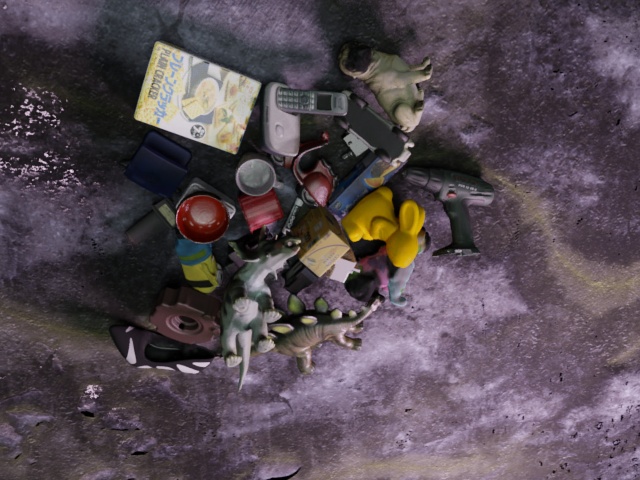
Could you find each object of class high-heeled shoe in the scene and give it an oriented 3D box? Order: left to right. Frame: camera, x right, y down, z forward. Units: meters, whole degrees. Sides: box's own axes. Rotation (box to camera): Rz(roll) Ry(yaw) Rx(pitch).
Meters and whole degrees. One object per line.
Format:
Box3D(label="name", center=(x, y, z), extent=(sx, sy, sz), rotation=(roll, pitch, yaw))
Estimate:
Box3D(label="high-heeled shoe", center=(-0.376, 0.257, 1.296), extent=(0.145, 0.086, 0.248), rotation=(-21, 136, 23))

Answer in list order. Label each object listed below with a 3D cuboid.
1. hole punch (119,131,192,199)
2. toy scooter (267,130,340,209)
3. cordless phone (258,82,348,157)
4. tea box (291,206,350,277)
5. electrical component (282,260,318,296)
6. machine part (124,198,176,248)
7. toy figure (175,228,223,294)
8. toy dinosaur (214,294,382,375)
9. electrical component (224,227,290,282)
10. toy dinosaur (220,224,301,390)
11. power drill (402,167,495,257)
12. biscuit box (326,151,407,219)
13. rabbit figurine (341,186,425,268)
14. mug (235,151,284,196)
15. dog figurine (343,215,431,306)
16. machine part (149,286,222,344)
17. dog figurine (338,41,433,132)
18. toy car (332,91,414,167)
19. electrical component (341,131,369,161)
Box3D(label="hole punch", center=(-0.341, -0.150, 1.128), extent=(0.142, 0.092, 0.115), rotation=(28, 111, -23))
Box3D(label="toy scooter", center=(-0.015, -0.164, 1.183), extent=(0.135, 0.075, 0.183), rotation=(-35, 110, 6))
Box3D(label="cordless phone", center=(-0.034, -0.243, 1.107), extent=(0.184, 0.089, 0.146), rotation=(1, 84, -6))
Box3D(label="tea box", center=(-0.002, -0.004, 1.203), extent=(0.098, 0.170, 0.068), rotation=(-43, 112, 12))
Box3D(label="electrical component", center=(-0.035, 0.073, 1.287), extent=(0.119, 0.075, 0.047), rotation=(-43, 113, 8))
Box3D(label="machine part", center=(-0.374, -0.035, 1.202), extent=(0.139, 0.039, 0.084), rotation=(-35, 123, 5))
Box3D(label="toy figure", center=(-0.283, 0.043, 1.229), extent=(0.089, 0.082, 0.179), rotation=(-9, 125, 16))
Box3D(label="toy dinosaur", center=(-0.061, 0.231, 1.313), extent=(0.471, 0.105, 0.198), rotation=(-30, 123, 22))
Box3D(label="electrical component", center=(-0.154, 0.046, 1.263), extent=(0.134, 0.058, 0.114), rotation=(-32, 113, 5))
Box3D(label="toy dinosaur", center=(-0.167, 0.145, 1.199), extent=(0.131, 0.192, 0.404), rotation=(8, 129, -22))
Box3D(label="power drill", center=(0.295, -0.063, 1.244), extent=(0.232, 0.086, 0.207), rotation=(2, 77, -19))
Box3D(label="biscuit box", center=(0.102, -0.136, 1.220), extent=(0.062, 0.059, 0.202), rotation=(41, 103, -23))
Box3D(label="rabbit figurine", center=(0.159, -0.024, 1.189), extent=(0.162, 0.173, 0.121), rotation=(-41, 157, 13))
Box3D(label="mug", center=(-0.130, -0.148, 1.151), extent=(0.109, 0.107, 0.080), rotation=(14, 113, -20))
Box3D(label="dog figurine", center=(0.163, 0.037, 1.287), extent=(0.192, 0.108, 0.219), rotation=(7, 109, -9))
Box3D(label="machine part", center=(-0.313, 0.180, 1.263), extent=(0.179, 0.056, 0.179), rotation=(4, 138, 4))
Box3D(label="dog figurine", center=(0.126, -0.320, 1.131), extent=(0.191, 0.121, 0.172), rotation=(8, 110, 2))
Box3D(label="toy car", center=(0.109, -0.238, 1.144), extent=(0.202, 0.056, 0.073), rotation=(40, 105, 4))
Box3D(label="electrical component", center=(0.079, -0.220, 1.199), extent=(0.094, 0.021, 0.063), rotation=(-37, 114, 9))
